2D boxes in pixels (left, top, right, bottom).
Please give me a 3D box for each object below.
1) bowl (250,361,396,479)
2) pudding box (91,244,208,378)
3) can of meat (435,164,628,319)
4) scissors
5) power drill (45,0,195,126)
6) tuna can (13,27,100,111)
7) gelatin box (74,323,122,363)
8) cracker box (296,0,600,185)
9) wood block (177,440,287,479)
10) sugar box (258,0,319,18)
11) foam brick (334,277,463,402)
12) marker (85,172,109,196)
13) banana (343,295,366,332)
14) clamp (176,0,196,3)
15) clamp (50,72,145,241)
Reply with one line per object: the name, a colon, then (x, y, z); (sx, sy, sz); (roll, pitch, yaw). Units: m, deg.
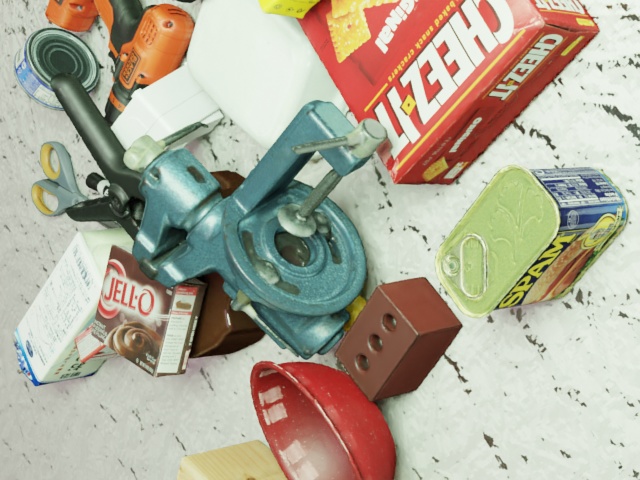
bowl: (0.011, 0.155, 0.837); (0.162, 0.055, 0.162); (44, 150, 34)
pudding box: (-0.156, 0.062, 0.962); (0.114, 0.039, 0.090); (23, 103, 42)
can of meat: (0.136, -0.001, 0.681); (0.057, 0.083, 0.102); (56, 131, 28)
scissors: (-0.269, -0.060, 1.186); (0.202, 0.016, 0.096); (8, 100, 48)
power drill: (-0.209, -0.195, 1.075); (0.188, 0.057, 0.185); (53, 126, 28)
tuna can: (-0.278, -0.182, 1.131); (0.034, 0.085, 0.086); (-36, 67, 43)
gelatin box: (-0.195, 0.092, 1.074); (0.089, 0.073, 0.030); (-35, 69, 45)
cracker box: (0.068, -0.170, 0.751); (0.164, 0.071, 0.214); (-49, 59, 38)
wood block: (-0.032, 0.265, 0.894); (0.206, 0.090, 0.090); (33, 117, 42)
sugar box: (0.014, -0.236, 0.716); (0.177, 0.048, 0.093); (-35, 69, 43)
foam brick: (0.059, 0.075, 0.801); (0.053, 0.051, 0.078); (52, 129, 31)
marker: (-0.211, -0.046, 1.119); (0.121, 0.020, 0.020); (29, 115, 43)
banana: (-0.017, 0.009, 0.892); (0.070, 0.037, 0.198); (-50, 58, 38)
clamp: (-0.117, -0.253, 0.939); (0.171, 0.039, 0.120); (-91, 19, -45)
clamp: (-0.172, -0.050, 0.948); (0.210, 0.036, 0.164); (30, 137, 35)
